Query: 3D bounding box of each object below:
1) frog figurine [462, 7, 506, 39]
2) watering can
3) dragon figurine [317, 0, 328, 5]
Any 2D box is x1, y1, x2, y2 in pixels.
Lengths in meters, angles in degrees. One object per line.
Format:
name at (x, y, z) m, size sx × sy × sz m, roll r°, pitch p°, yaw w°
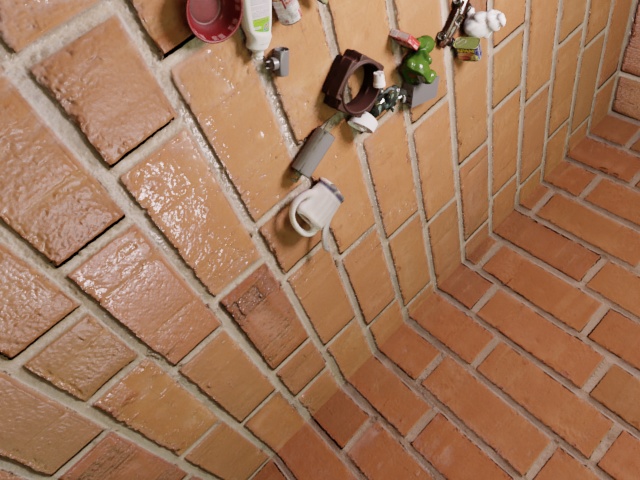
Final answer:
frog figurine at (0.643, -0.839, 2.008) m, size 0.161 × 0.123 × 0.135 m, roll 39°, pitch -1°, yaw 36°
watering can at (0.006, -0.098, 1.945) m, size 0.105 × 0.225 × 0.342 m, roll 35°, pitch -6°, yaw 36°
dragon figurine at (-0.055, -0.803, 1.318) m, size 0.123 × 0.241 × 0.409 m, roll 25°, pitch 8°, yaw 29°
